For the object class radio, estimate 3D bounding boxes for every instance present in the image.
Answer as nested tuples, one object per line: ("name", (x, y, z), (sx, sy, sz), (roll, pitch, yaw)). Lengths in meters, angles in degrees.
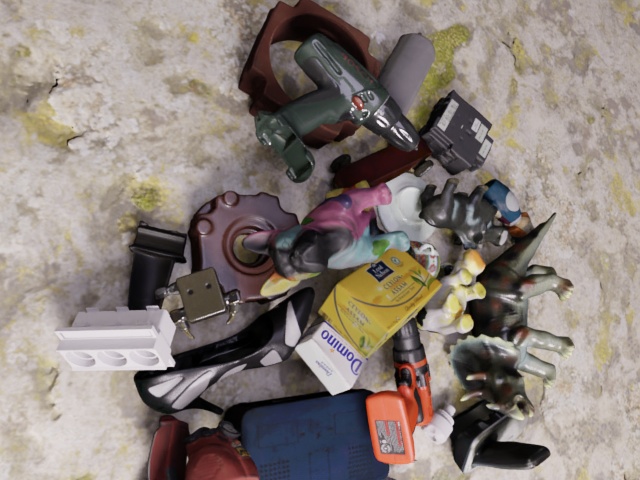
("radio", (-0.019, 0.284, 0.751), (0.229, 0.073, 0.131), (1, 79, -31))

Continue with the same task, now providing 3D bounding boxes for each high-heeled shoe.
("high-heeled shoe", (-0.124, 0.132, 0.717), (0.145, 0.086, 0.248), (42, 83, -33))

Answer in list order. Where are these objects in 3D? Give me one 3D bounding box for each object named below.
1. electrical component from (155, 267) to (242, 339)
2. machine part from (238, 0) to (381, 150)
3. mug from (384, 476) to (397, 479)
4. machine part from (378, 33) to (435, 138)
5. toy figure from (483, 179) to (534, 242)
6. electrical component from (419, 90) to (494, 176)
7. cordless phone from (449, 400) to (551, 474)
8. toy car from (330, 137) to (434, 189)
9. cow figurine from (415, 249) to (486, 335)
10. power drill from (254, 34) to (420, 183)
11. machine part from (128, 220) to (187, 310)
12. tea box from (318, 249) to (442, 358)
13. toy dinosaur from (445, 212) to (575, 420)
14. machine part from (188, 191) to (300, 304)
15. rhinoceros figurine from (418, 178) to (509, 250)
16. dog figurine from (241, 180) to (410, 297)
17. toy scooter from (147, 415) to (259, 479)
("electrical component", (-0.155, 0.082, 0.707), (0.102, 0.045, 0.078), (-24, 77, -10))
("machine part", (-0.016, -0.265, 0.869), (0.201, 0.087, 0.201), (24, 68, -20))
("mug", (0.092, 0.409, 0.785), (0.109, 0.081, 0.107), (6, 88, -28))
("machine part", (0.140, -0.280, 0.948), (0.079, 0.079, 0.243), (35, 66, -15))
("toy figure", (0.360, -0.044, 1.017), (0.064, 0.058, 0.154), (-42, 101, -5))
("electrical component", (0.257, -0.190, 0.998), (0.134, 0.058, 0.115), (39, 68, -13))
("cordless phone", (0.303, 0.308, 0.842), (0.146, 0.184, 0.088), (-20, 84, -27))
("toy car", (0.107, -0.124, 0.915), (0.202, 0.053, 0.089), (-28, 72, -29))
("cow figurine", (0.222, 0.087, 0.911), (0.068, 0.098, 0.167), (50, 47, -14))
("power drill", (0.023, -0.173, 0.777), (0.207, 0.086, 0.232), (-44, 98, -22))
("machine part", (-0.227, 0.048, 0.729), (0.084, 0.039, 0.139), (19, 70, -25))
("tea box", (0.090, 0.083, 0.774), (0.098, 0.068, 0.169), (43, 39, 14))
("toy dinosaur", (0.324, 0.120, 0.931), (0.192, 0.131, 0.405), (10, 59, 1))
("machine part", (-0.105, 0.012, 0.784), (0.179, 0.056, 0.179), (5, 78, -25))
("rhinoceros figurine", (0.259, -0.040, 0.945), (0.190, 0.073, 0.112), (17, 72, -31))
("dog figurine", (-0.002, -0.002, 0.754), (0.219, 0.192, 0.108), (-21, 102, -18))
("toy scooter", (-0.157, 0.272, 0.662), (0.075, 0.184, 0.135), (35, 37, -50))
